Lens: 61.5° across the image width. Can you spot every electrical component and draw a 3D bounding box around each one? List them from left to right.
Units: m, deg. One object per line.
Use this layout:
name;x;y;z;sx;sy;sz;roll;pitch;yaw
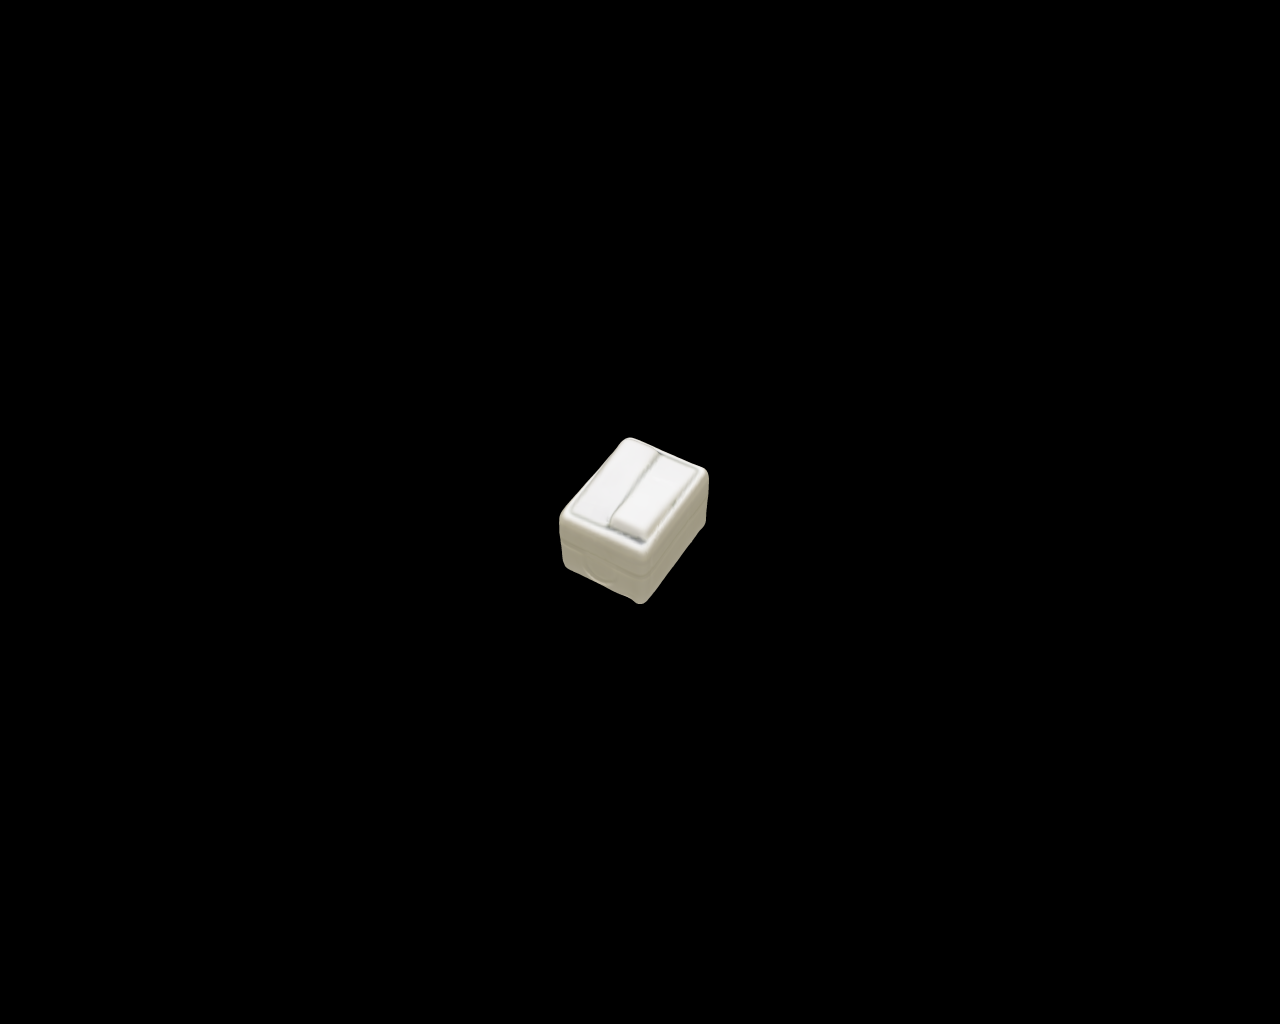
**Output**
electrical component;0.001;-0.003;0.650;0.062;0.096;0.061;25;-36;20
